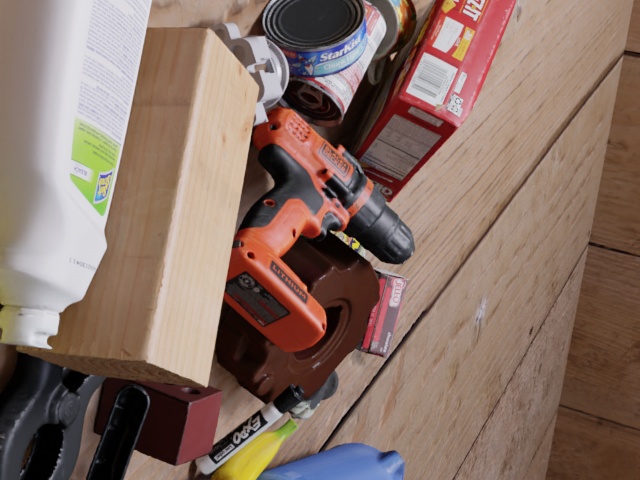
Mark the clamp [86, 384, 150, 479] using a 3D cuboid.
[{"bbox_3d":[-0.159,0.184,0.764,0.120,0.039,0.172,-59,174,-41],"label":"clamp"}]

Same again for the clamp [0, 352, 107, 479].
[{"bbox_3d":[-0.181,0.098,0.697,0.164,0.036,0.210,63,43,-57],"label":"clamp"}]

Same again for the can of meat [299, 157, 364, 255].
[{"bbox_3d":[0.013,-0.027,1.062,0.102,0.058,0.084,-67,155,-19],"label":"can of meat"}]

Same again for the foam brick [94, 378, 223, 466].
[{"bbox_3d":[-0.122,0.130,0.807,0.053,0.078,0.051,-3,109,-67],"label":"foam brick"}]

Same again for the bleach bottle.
[{"bbox_3d":[-0.144,-0.068,0.578,0.102,0.068,0.251,30,65,-69],"label":"bleach bottle"}]

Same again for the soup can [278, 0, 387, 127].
[{"bbox_3d":[0.010,-0.160,0.941,0.102,0.069,0.068,-64,156,-20],"label":"soup can"}]

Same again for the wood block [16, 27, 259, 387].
[{"bbox_3d":[-0.109,-0.020,0.667,0.090,0.091,0.206,44,52,-66],"label":"wood block"}]

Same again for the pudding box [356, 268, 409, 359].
[{"bbox_3d":[0.057,0.076,1.188,0.114,0.039,0.090,-160,-95,-75],"label":"pudding box"}]

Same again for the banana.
[{"bbox_3d":[-0.074,0.215,0.990,0.070,0.037,0.197,-50,178,15],"label":"banana"}]

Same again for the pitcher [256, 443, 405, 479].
[{"bbox_3d":[-0.010,0.300,1.143,0.242,0.145,0.149,14,79,-65],"label":"pitcher"}]

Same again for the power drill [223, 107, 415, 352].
[{"bbox_3d":[-0.006,0.001,0.891,0.184,0.057,0.187,42,43,-17],"label":"power drill"}]

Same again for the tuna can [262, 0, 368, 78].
[{"bbox_3d":[-0.004,-0.174,0.882,0.086,0.086,0.034,-60,155,-32],"label":"tuna can"}]

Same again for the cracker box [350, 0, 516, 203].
[{"bbox_3d":[0.103,-0.149,1.059,0.164,0.072,0.214,-65,-175,-21],"label":"cracker box"}]

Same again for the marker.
[{"bbox_3d":[-0.062,0.171,0.966,0.121,0.020,0.020,-39,160,10],"label":"marker"}]
